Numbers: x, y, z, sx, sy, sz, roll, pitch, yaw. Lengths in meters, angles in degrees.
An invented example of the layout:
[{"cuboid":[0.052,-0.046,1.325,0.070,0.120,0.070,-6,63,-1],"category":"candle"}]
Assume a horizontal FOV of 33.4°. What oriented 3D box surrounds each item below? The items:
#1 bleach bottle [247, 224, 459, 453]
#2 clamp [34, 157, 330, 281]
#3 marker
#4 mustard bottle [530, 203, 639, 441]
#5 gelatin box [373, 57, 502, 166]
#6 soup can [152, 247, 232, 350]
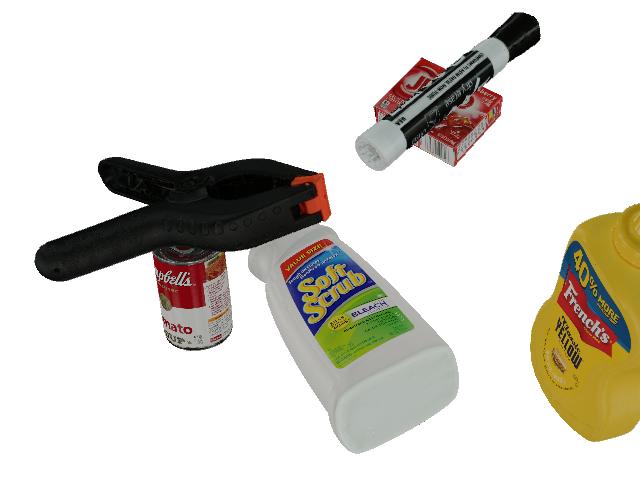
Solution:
[{"cuboid":[0.002,0.052,0.830,0.102,0.068,0.251,-25,37,-15],"category":"bleach bottle"},{"cuboid":[-0.083,-0.014,0.633,0.172,0.039,0.120,-1,39,24],"category":"clamp"},{"cuboid":[0.063,-0.073,0.504,0.121,0.020,0.020,-40,20,-26],"category":"marker"},{"cuboid":[0.182,0.040,0.655,0.058,0.096,0.192,-11,-36,-13],"category":"mustard bottle"},{"cuboid":[0.104,-0.115,0.944,0.089,0.073,0.030,32,-26,25],"category":"gelatin box"},{"cuboid":[-0.120,0.044,1.009,0.068,0.102,0.068,-2,32,1],"category":"soup can"}]
